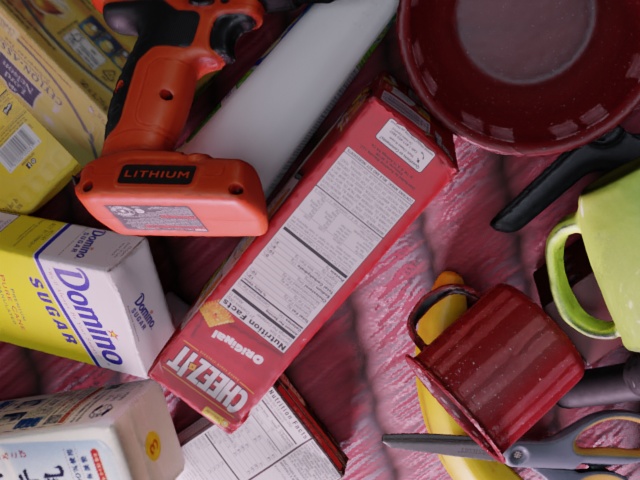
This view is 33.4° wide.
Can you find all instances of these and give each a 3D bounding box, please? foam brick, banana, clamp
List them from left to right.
[{"bbox_3d":[0.106,0.121,0.762,0.069,0.037,0.198,-28,102,-11],"label":"banana"},{"bbox_3d":[0.175,-0.085,0.699,0.171,0.039,0.120,-21,105,9],"label":"clamp"},{"bbox_3d":[0.179,0.037,0.708,0.053,0.078,0.051,-38,98,14],"label":"foam brick"},{"bbox_3d":[0.242,0.083,0.661,0.164,0.210,0.036,-4,77,1],"label":"clamp"}]

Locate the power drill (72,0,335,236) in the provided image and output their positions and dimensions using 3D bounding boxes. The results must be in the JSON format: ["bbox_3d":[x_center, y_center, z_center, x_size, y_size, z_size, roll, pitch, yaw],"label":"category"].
[{"bbox_3d":[-0.056,-0.096,0.607,0.185,0.057,0.187,-1,66,17],"label":"power drill"}]

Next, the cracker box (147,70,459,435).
[{"bbox_3d":[-0.004,0.001,0.676,0.072,0.164,0.214,38,104,-5],"label":"cracker box"}]

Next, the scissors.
[{"bbox_3d":[0.145,0.166,0.748,0.201,0.016,0.096,-8,103,-8],"label":"scissors"}]

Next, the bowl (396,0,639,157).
[{"bbox_3d":[0.127,-0.135,0.646,0.162,0.055,0.162,1,107,4],"label":"bowl"}]

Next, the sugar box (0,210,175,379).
[{"bbox_3d":[-0.187,0.032,0.725,0.176,0.048,0.093,11,130,30],"label":"sugar box"}]

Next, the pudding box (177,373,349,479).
[{"bbox_3d":[-0.049,0.161,0.788,0.113,0.039,0.090,-35,96,12],"label":"pudding box"}]

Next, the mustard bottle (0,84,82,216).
[{"bbox_3d":[-0.240,-0.112,0.732,0.096,0.058,0.191,-41,96,17],"label":"mustard bottle"}]

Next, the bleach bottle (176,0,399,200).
[{"bbox_3d":[0.001,-0.122,0.690,0.068,0.102,0.251,39,97,-6],"label":"bleach bottle"}]

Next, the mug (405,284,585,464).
[{"bbox_3d":[0.108,0.075,0.696,0.081,0.093,0.117,-42,60,-6],"label":"mug"}]
